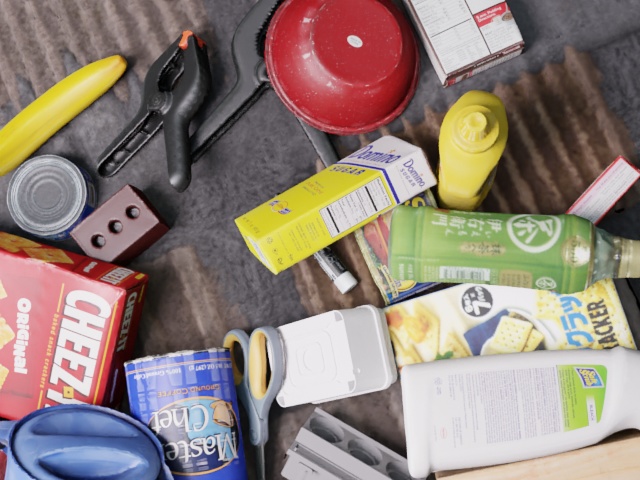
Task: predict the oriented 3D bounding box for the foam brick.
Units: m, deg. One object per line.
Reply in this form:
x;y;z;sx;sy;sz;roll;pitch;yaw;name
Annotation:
-0.197;-0.010;1.062;0.078;0.051;0.053;-41;81;-2;foam brick

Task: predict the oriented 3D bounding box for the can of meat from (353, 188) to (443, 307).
0.083;0.004;1.032;0.084;0.057;0.102;-23;80;4;can of meat

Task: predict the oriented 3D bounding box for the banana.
-0.277;-0.119;1.079;0.197;0.037;0.070;-47;36;-18;banana

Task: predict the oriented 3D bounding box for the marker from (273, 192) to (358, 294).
-0.007;0.001;1.059;0.020;0.020;0.121;-39;80;-1;marker

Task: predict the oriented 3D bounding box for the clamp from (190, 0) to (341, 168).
-0.057;-0.161;1.079;0.164;0.036;0.210;0;84;4;clamp

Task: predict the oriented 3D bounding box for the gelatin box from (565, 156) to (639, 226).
0.259;-0.033;1.011;0.030;0.073;0.089;42;87;9;gelatin box

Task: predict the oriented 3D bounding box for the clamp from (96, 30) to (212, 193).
-0.163;-0.128;1.077;0.120;0.039;0.171;4;70;26;clamp

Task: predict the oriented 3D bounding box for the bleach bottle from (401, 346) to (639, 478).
0.200;0.147;0.929;0.251;0.068;0.102;-4;82;2;bleach bottle

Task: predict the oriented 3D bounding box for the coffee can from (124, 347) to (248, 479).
-0.125;0.178;1.002;0.103;0.103;0.140;-9;81;4;coffee can

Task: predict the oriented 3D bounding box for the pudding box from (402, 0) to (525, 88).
0.142;-0.222;1.069;0.090;0.039;0.113;-24;78;2;pudding box

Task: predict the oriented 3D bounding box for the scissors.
-0.070;0.174;1.034;0.096;0.016;0.202;25;113;48;scissors

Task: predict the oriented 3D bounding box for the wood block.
0.215;0.236;0.968;0.206;0.091;0.090;-12;82;3;wood block

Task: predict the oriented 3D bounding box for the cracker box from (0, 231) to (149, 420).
-0.289;0.085;1.023;0.214;0.072;0.164;17;104;8;cracker box

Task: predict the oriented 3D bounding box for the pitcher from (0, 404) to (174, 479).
-0.237;0.274;0.948;0.149;0.144;0.243;37;119;41;pitcher

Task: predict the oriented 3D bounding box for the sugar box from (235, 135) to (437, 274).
0.013;-0.037;1.008;0.176;0.093;0.048;-32;111;-8;sugar box

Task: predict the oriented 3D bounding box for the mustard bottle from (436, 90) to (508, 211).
0.137;-0.083;0.970;0.058;0.191;0.096;17;84;7;mustard bottle

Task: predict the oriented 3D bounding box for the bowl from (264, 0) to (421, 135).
0.029;-0.187;1.042;0.162;0.055;0.162;2;81;-12;bowl

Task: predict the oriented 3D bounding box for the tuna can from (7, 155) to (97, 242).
-0.272;-0.043;1.083;0.086;0.033;0.086;-1;82;5;tuna can

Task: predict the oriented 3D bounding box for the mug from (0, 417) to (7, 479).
-0.298;0.218;1.024;0.117;0.093;0.081;20;79;-6;mug
